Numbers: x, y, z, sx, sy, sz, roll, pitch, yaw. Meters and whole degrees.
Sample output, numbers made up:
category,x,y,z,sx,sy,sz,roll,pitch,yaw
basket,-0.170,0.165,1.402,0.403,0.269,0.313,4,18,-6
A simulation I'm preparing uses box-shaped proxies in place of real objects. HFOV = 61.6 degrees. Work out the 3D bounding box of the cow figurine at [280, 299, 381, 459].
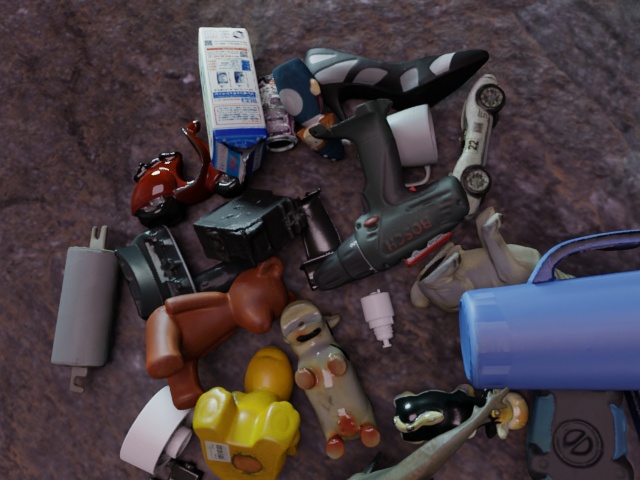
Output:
category,x,y,z,sx,sy,sz,roll,pitch,yaw
cow figurine,0.009,0.167,0.702,0.085,0.127,0.195,-26,90,2

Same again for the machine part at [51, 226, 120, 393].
category,x,y,z,sx,sy,sz,roll,pitch,yaw
machine part,-0.342,0.098,0.790,0.079,0.079,0.243,3,81,11

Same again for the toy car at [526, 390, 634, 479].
category,x,y,z,sx,sy,sz,roll,pitch,yaw
toy car,0.297,0.225,0.635,0.109,0.102,0.161,2,75,14

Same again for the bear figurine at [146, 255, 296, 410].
category,x,y,z,sx,sy,sz,roll,pitch,yaw
bear figurine,-0.119,0.113,0.700,0.196,0.120,0.132,-18,45,-7

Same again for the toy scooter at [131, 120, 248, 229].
category,x,y,z,sx,sy,sz,roll,pitch,yaw
toy scooter,-0.206,-0.103,0.804,0.184,0.075,0.135,-23,76,3

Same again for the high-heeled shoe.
category,x,y,z,sx,sy,sz,roll,pitch,yaw
high-heeled shoe,0.099,-0.252,0.768,0.249,0.086,0.145,-23,77,11

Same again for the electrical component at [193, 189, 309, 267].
category,x,y,z,sx,sy,sz,roll,pitch,yaw
electrical component,-0.102,-0.020,0.737,0.134,0.115,0.058,8,124,39

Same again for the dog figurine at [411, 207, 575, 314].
category,x,y,z,sx,sy,sz,roll,pitch,yaw
dog figurine,0.234,0.076,0.681,0.190,0.121,0.172,47,115,0

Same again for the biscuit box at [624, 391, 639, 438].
category,x,y,z,sx,sy,sz,roll,pitch,yaw
biscuit box,0.400,0.164,0.649,0.059,0.062,0.202,-15,77,9

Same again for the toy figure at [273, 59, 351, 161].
category,x,y,z,sx,sy,sz,roll,pitch,yaw
toy figure,-0.014,-0.177,0.762,0.058,0.064,0.154,-32,103,-13

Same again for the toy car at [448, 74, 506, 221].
category,x,y,z,sx,sy,sz,roll,pitch,yaw
toy car,0.210,-0.125,0.730,0.056,0.073,0.201,10,82,12

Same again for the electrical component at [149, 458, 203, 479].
category,x,y,z,sx,sy,sz,roll,pitch,yaw
electrical component,-0.192,0.340,0.746,0.094,0.021,0.063,22,84,14

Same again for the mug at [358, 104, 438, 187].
category,x,y,z,sx,sy,sz,roll,pitch,yaw
mug,0.109,-0.127,0.755,0.107,0.081,0.109,-6,112,18

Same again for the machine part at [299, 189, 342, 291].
category,x,y,z,sx,sy,sz,roll,pitch,yaw
machine part,-0.002,-0.002,0.766,0.084,0.039,0.139,-19,79,12

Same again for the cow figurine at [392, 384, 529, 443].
category,x,y,z,sx,sy,sz,roll,pitch,yaw
cow figurine,0.175,0.213,0.664,0.167,0.098,0.068,-9,72,9

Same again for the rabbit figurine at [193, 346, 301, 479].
category,x,y,z,sx,sy,sz,roll,pitch,yaw
rabbit figurine,-0.069,0.221,0.689,0.122,0.162,0.173,-3,36,11

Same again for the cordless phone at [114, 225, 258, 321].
category,x,y,z,sx,sy,sz,roll,pitch,yaw
cordless phone,-0.186,0.034,0.783,0.184,0.088,0.146,-25,75,-6

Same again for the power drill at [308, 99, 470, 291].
category,x,y,z,sx,sy,sz,roll,pitch,yaw
power drill,0.058,-0.061,0.693,0.232,0.086,0.207,-23,83,20

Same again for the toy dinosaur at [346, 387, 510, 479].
category,x,y,z,sx,sy,sz,roll,pitch,yaw
toy dinosaur,0.033,0.322,0.598,0.105,0.198,0.471,47,123,14
